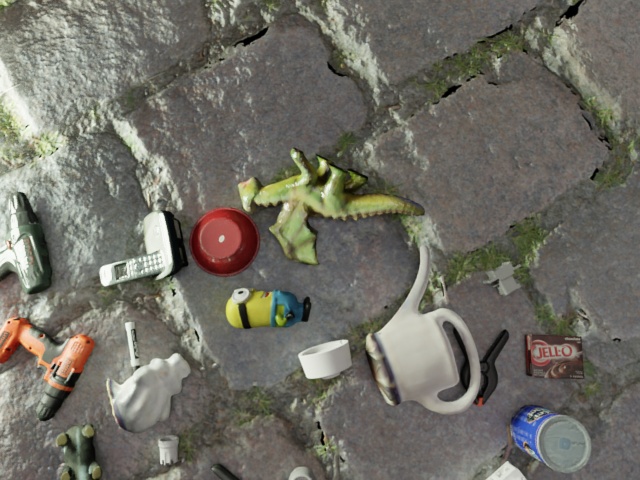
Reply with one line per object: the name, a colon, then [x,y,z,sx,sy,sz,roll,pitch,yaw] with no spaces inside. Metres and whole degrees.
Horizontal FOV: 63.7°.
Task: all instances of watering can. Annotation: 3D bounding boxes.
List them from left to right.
watering can: [0.200,0.201,1.089,0.224,0.103,0.351,-18,78,-3]

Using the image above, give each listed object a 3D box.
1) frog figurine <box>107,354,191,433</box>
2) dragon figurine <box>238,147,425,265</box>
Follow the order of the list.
frog figurine: [-0.337,0.313,1.052,0.160,0.124,0.135,-19,113,-13]
dragon figurine: [0.004,-0.058,1.159,0.411,0.122,0.241,27,97,6]
